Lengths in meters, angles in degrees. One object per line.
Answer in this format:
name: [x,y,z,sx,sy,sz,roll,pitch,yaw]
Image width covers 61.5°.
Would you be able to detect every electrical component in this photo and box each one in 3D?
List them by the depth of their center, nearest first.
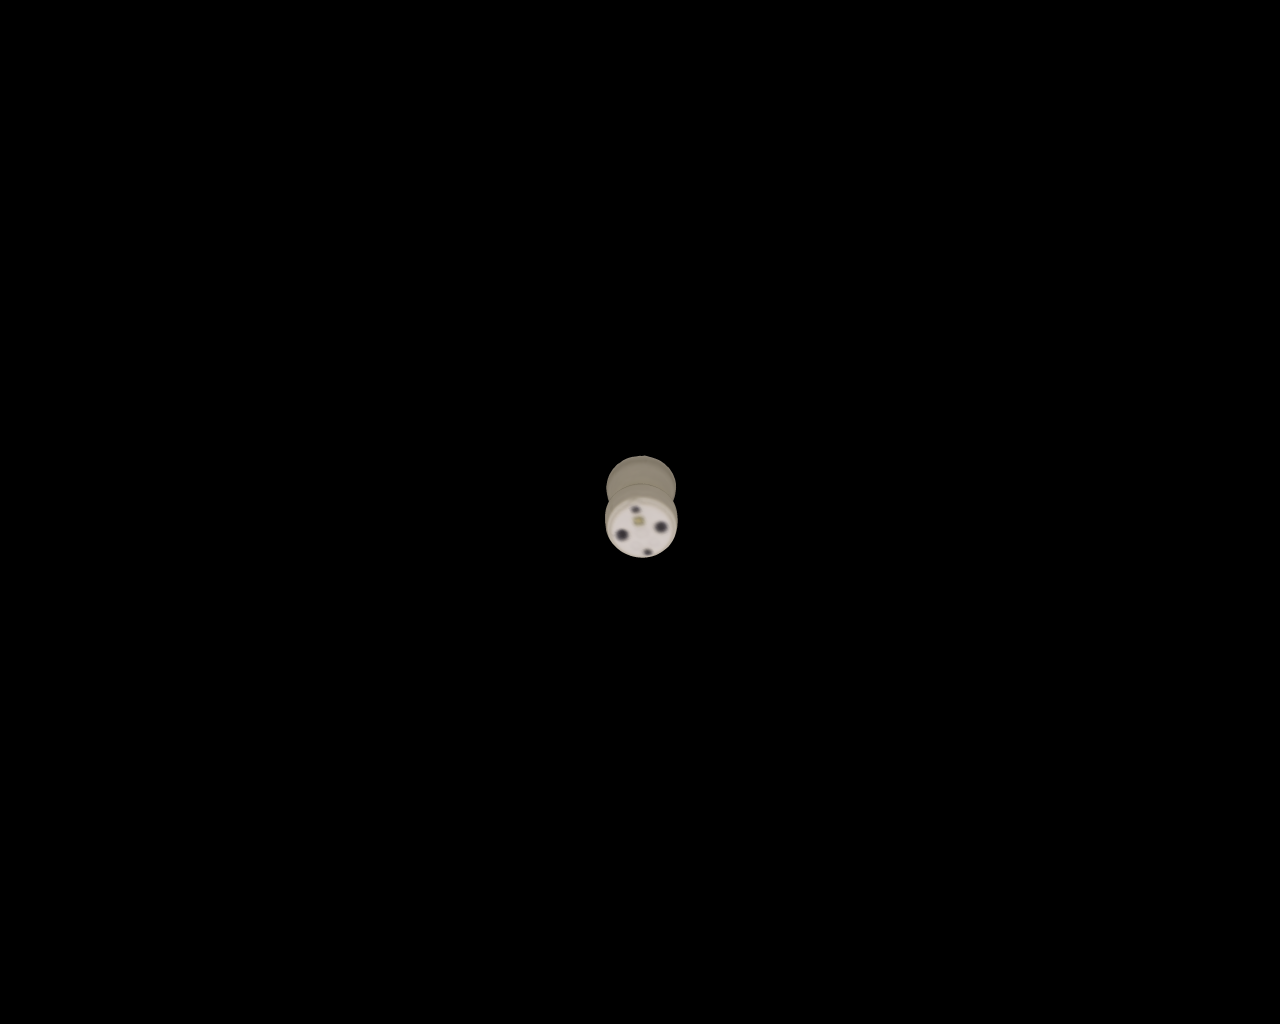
electrical component: [0.001,-0.003,0.650,0.045,0.044,0.055,0,30,0]
